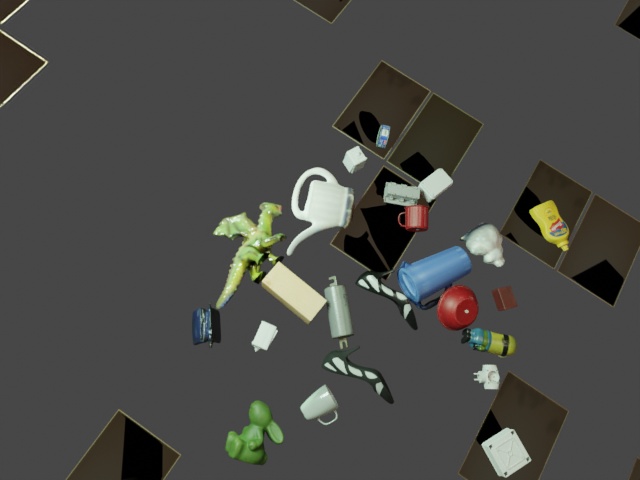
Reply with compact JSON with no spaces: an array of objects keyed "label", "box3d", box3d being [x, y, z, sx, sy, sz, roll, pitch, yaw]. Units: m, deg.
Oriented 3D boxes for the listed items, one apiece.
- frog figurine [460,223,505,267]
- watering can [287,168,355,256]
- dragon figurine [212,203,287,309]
[{"label":"frog figurine","box3d":[0.601,0.024,1.843,0.138,0.120,0.162,-17,63,-31]},{"label":"watering can","box3d":[0.006,-0.091,1.813,0.224,0.102,0.353,11,69,-4]},{"label":"dragon figurine","box3d":[-0.265,0.020,1.766,0.245,0.119,0.415,39,69,24]}]
